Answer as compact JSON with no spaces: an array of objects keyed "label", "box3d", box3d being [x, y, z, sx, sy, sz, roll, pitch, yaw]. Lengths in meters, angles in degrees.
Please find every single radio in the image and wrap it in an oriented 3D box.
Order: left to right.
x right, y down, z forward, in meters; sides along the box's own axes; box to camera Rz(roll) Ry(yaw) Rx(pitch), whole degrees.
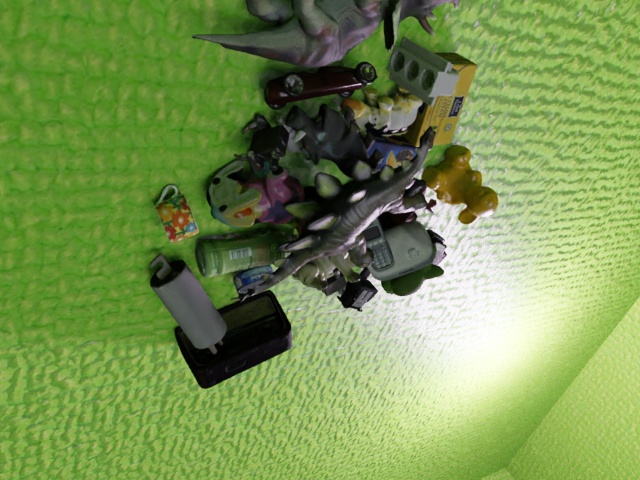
[{"label":"radio","box3d":[-0.179,0.210,1.147,0.230,0.131,0.073,-23,139,-18]}]

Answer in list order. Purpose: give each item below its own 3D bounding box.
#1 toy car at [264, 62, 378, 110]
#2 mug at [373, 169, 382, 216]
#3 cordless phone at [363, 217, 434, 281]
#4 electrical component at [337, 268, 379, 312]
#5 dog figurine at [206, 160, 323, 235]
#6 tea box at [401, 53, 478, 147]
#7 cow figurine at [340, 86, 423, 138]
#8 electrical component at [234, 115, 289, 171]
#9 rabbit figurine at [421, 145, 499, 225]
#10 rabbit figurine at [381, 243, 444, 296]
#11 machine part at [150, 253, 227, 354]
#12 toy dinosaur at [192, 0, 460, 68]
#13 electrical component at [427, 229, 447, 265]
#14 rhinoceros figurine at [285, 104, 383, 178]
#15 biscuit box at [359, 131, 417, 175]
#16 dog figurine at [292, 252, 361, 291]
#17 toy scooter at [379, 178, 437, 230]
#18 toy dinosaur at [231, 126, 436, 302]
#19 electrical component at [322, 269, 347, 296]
[{"label":"toy car","box3d":[0.002,-0.260,0.893,0.202,0.089,0.053,-18,92,-24]},{"label":"mug","box3d":[0.120,-0.114,1.122,0.107,0.081,0.109,-41,139,-13]},{"label":"cordless phone","box3d":[0.151,-0.010,1.123,0.147,0.089,0.184,-21,133,6]},{"label":"electrical component","box3d":[0.106,0.119,1.340,0.074,0.048,0.119,23,112,-46]},{"label":"dog figurine","box3d":[-0.087,-0.057,0.997,0.191,0.109,0.219,-37,142,-4]},{"label":"tea box","box3d":[0.229,-0.274,1.058,0.098,0.068,0.169,-11,131,-28]},{"label":"cow figurine","box3d":[0.106,-0.233,1.010,0.167,0.068,0.098,-14,140,-25]},{"label":"electrical component","box3d":[-0.096,-0.161,0.899,0.045,0.078,0.102,43,53,-45]},{"label":"rabbit figurine","box3d":[0.329,-0.102,1.209,0.122,0.173,0.162,-38,135,-8]},{"label":"rabbit figurine","box3d":[0.203,0.077,1.237,0.159,0.170,0.121,-20,110,6]},{"label":"machine part","box3d":[-0.249,0.124,1.027,0.079,0.079,0.243,-31,120,-9]},{"label":"toy dinosaur","box3d":[0.017,-0.334,0.820,0.405,0.131,0.192,-28,138,-4]},{"label":"electrical component","box3d":[0.259,0.038,1.371,0.114,0.058,0.134,24,110,-48]},{"label":"rhinoceros figurine","box3d":[0.023,-0.173,0.929,0.112,0.073,0.190,-36,135,25]},{"label":"biscuit box","box3d":[0.118,-0.177,1.069,0.202,0.063,0.059,0,124,-36]},{"label":"dog figurine","box3d":[0.000,-0.005,1.135,0.172,0.121,0.190,-16,110,4]},{"label":"toy scooter","box3d":[0.198,-0.059,1.219,0.135,0.075,0.183,5,130,-45]},{"label":"toy dinosaur","box3d":[0.029,-0.028,0.965,0.198,0.105,0.471,20,121,-46]},{"label":"electrical component","box3d":[0.031,0.107,1.293,0.063,0.021,0.093,-29,139,-11]}]
